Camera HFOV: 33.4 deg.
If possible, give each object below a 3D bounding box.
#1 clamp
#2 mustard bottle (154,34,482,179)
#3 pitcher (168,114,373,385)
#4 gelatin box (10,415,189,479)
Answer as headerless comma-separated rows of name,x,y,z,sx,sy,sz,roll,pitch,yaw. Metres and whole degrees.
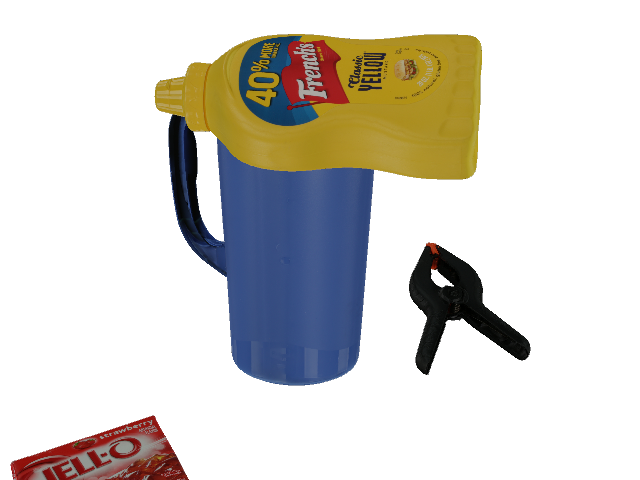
clamp,0.151,0.071,1.133,0.120,0.171,0.039,3,-43,-9
mustard bottle,-0.003,-0.082,0.628,0.192,0.096,0.058,3,-39,8
pitcher,-0.030,-0.012,0.869,0.144,0.243,0.149,-10,20,-31
gelatin box,-0.124,0.141,0.604,0.089,0.030,0.073,-15,28,-20
